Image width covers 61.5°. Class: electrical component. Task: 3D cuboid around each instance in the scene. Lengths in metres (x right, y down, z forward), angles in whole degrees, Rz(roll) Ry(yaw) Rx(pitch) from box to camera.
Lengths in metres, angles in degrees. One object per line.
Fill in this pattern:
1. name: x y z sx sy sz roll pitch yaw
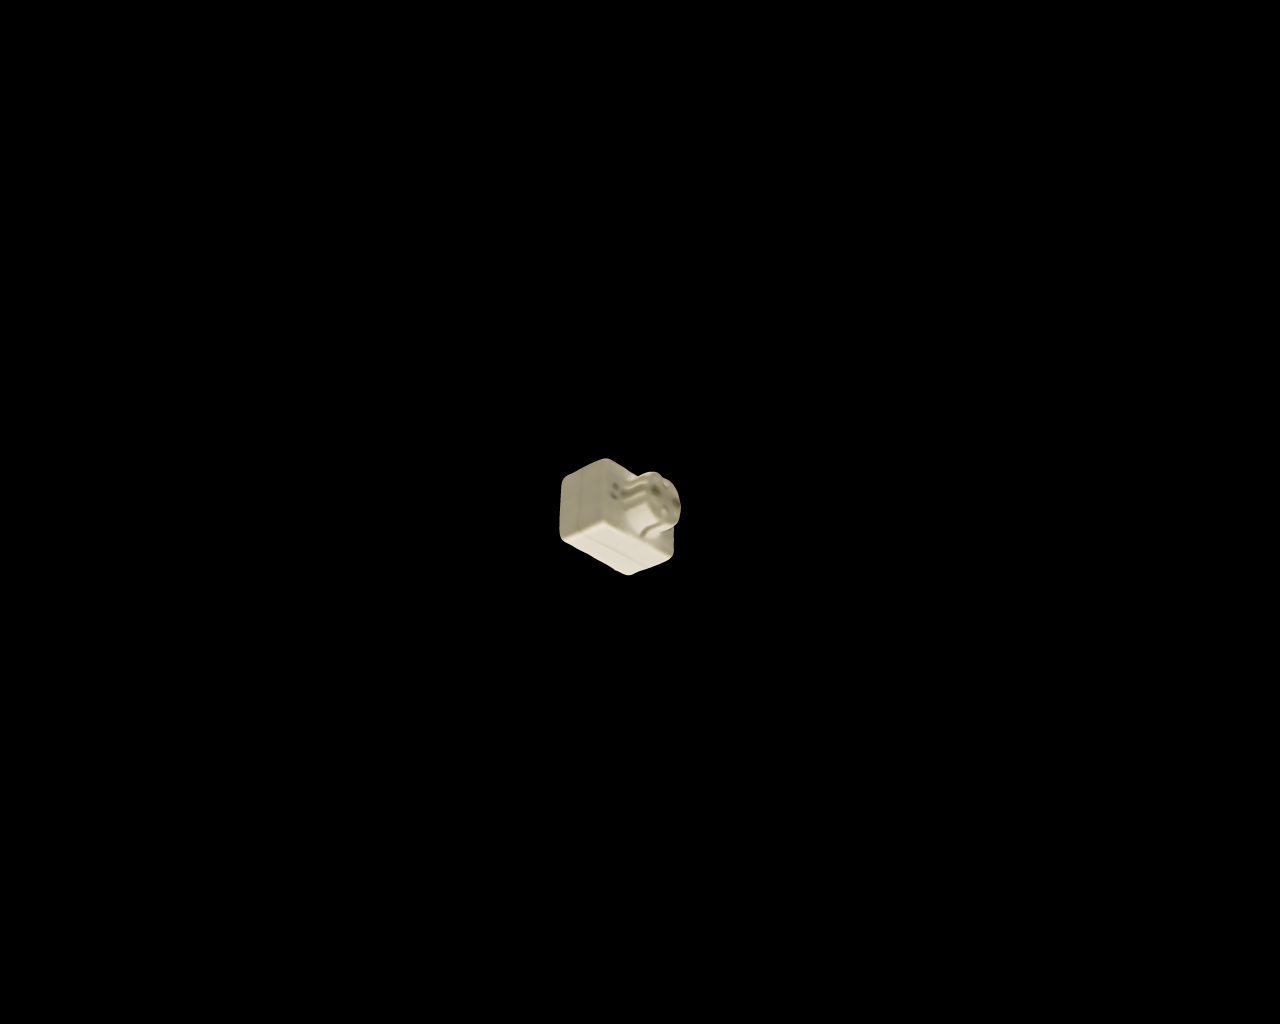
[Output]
1. electrical component: 0.001 -0.003 0.650 0.076 0.047 0.065 -24 -38 34
